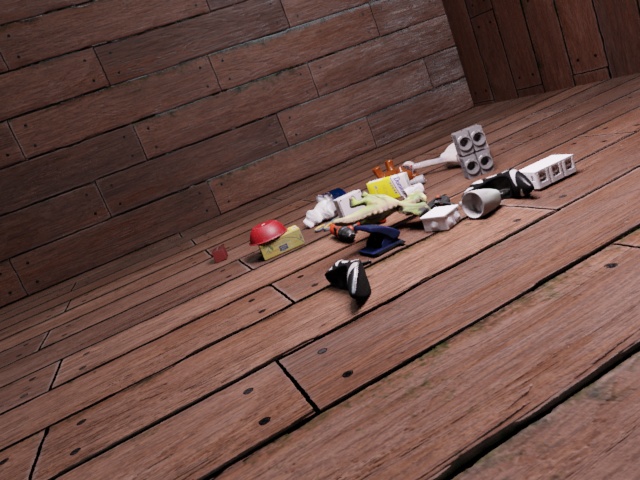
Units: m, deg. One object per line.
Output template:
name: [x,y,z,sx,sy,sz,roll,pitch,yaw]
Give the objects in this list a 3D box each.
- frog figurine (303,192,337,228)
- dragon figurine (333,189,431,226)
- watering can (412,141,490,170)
frog figurine: [0.007,-0.112,2.222,0.137,0.121,0.162,4,63,45]
dragon figurine: [0.230,-0.100,1.649,0.242,0.121,0.415,-4,15,30]
watering can: [0.598,-0.372,2.282,0.349,0.103,0.226,-22,14,-8]
